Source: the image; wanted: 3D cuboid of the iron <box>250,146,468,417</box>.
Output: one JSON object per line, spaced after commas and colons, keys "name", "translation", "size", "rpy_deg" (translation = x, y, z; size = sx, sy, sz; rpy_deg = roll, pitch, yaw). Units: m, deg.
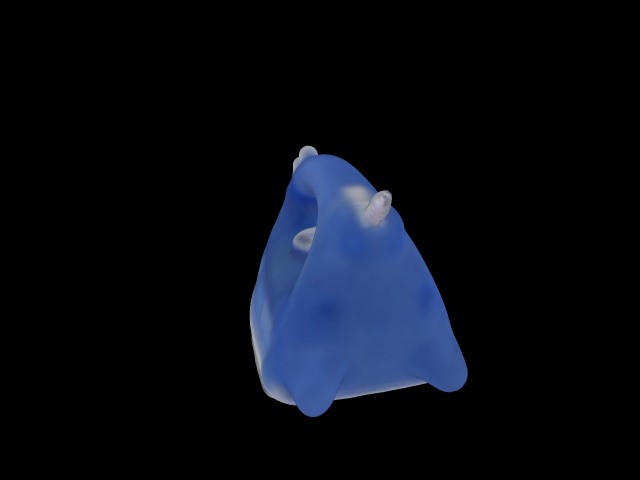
{"name": "iron", "translation": [0.004, 0.001, 0.400], "size": [0.119, 0.141, 0.257], "rpy_deg": [-6, 23, -14]}
